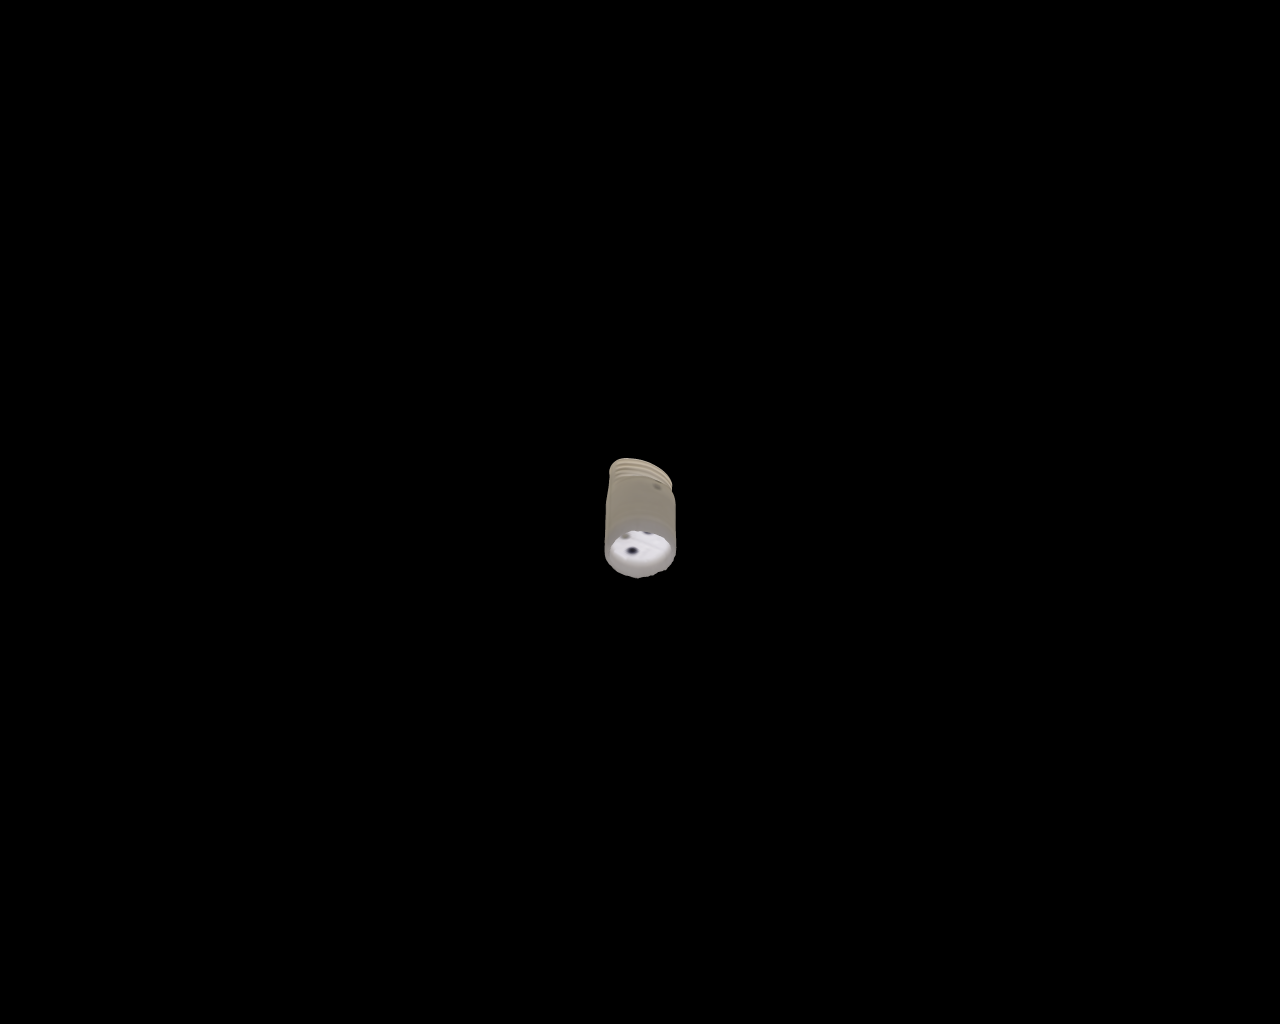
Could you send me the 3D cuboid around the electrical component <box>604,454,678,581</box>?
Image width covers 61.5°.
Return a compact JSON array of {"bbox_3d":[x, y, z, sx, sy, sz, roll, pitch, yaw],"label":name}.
[{"bbox_3d":[0.001,-0.003,0.650,0.043,0.043,0.081,0,45,0],"label":"electrical component"}]
